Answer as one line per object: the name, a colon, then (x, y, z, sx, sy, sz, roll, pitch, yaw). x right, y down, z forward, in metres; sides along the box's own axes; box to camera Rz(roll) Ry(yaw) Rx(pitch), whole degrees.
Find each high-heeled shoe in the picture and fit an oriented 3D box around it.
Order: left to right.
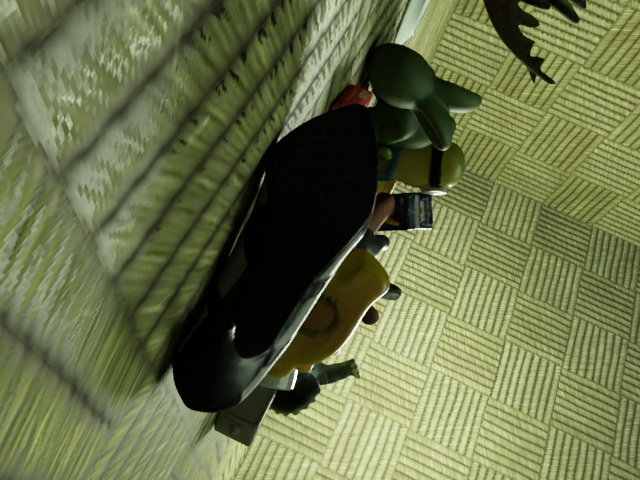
high-heeled shoe: (-0.028, 0.015, 0.414, 0.249, 0.086, 0.145, -57, 176, -30)

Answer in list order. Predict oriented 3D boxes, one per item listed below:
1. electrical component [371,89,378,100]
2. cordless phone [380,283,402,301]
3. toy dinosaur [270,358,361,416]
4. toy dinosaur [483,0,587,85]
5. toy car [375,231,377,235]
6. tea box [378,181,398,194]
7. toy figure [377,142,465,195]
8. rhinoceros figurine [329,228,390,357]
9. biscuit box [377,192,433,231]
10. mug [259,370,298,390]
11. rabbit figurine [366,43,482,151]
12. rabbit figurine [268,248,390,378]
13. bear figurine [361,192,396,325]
electrical component: (0.125, -0.223, 0.802, 0.078, 0.102, 0.045, -43, 177, 21)
cordless phone: (0.052, 0.076, 0.983, 0.146, 0.184, 0.089, 105, 6, -64)
toy dinosaur: (-0.047, 0.223, 1.037, 0.405, 0.192, 0.131, 163, -91, -79)
toy dinosaur: (0.207, -0.315, 0.568, 0.105, 0.199, 0.471, 103, 10, -55)
toy car: (0.063, -0.027, 1.071, 0.109, 0.103, 0.161, 21, 92, -85)
tea box: (0.115, -0.134, 1.118, 0.068, 0.098, 0.169, -61, 176, -32)
toy figure: (0.131, -0.126, 0.824, 0.089, 0.180, 0.082, 105, 9, -50)
rhinoceros figurine: (0.026, 0.065, 0.687, 0.112, 0.073, 0.190, -52, 164, -67)
biscuit box: (0.100, -0.045, 0.923, 0.203, 0.059, 0.062, -1, -87, 56)
mug: (-0.059, 0.112, 0.624, 0.109, 0.081, 0.107, 63, 41, -77)
rabbit figurine: (0.110, -0.174, 0.680, 0.121, 0.159, 0.170, -55, 160, 1)
rabbit figurine: (-0.018, 0.054, 0.531, 0.173, 0.122, 0.162, -117, -138, -71)
bear figurine: (0.054, 0.030, 0.862, 0.132, 0.120, 0.195, -53, 141, -43)
